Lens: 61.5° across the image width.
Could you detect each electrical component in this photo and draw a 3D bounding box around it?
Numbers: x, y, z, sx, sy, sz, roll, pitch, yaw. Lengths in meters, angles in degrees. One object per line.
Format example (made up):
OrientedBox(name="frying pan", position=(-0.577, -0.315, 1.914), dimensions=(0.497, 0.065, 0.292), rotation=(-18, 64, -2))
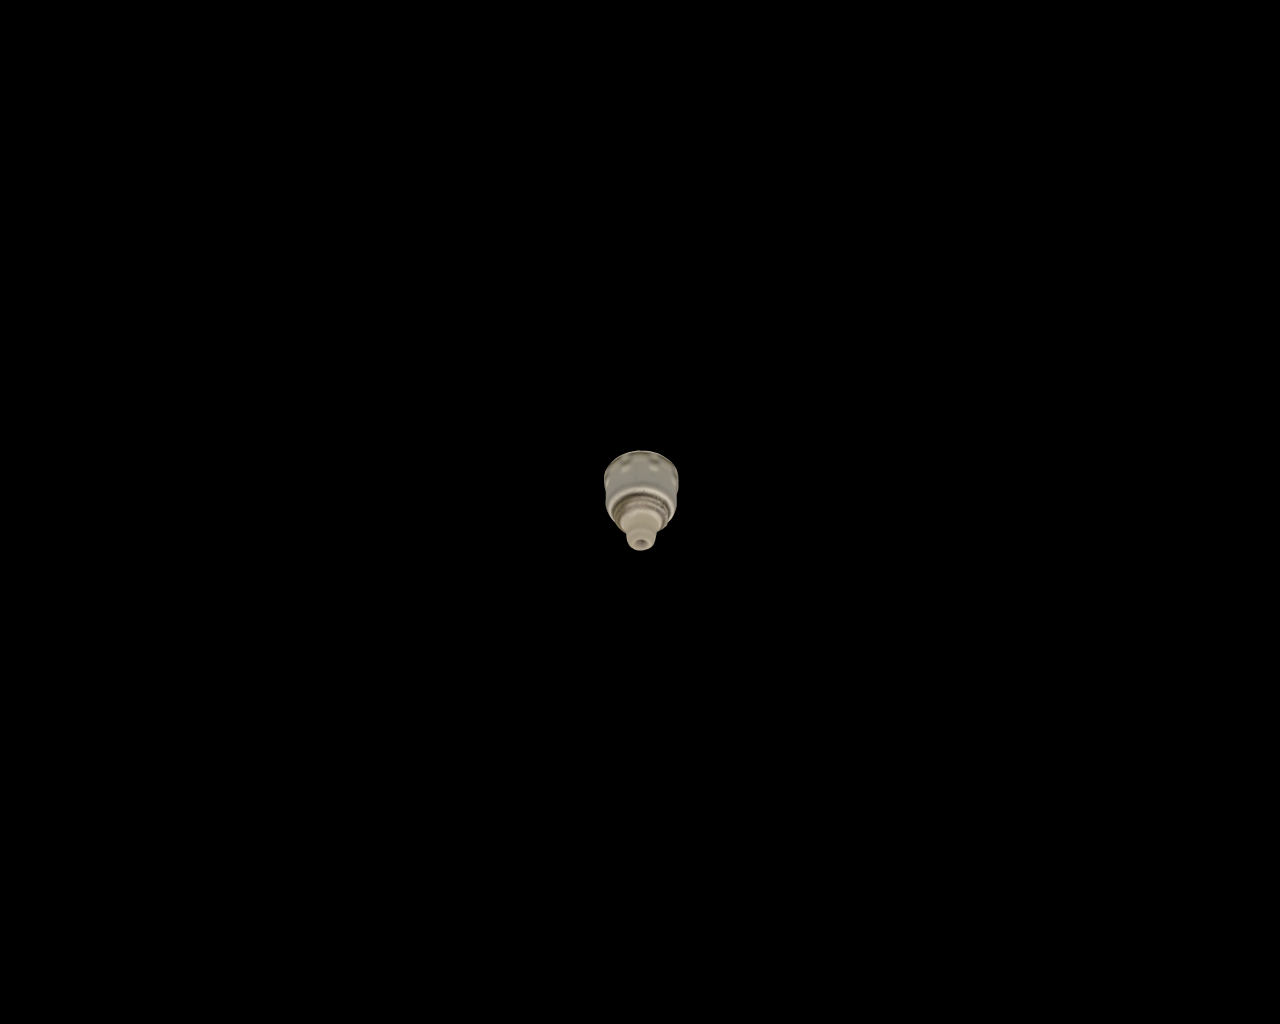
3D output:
OrientedBox(name="electrical component", position=(0.001, -0.003, 0.650), dimensions=(0.048, 0.062, 0.048), rotation=(0, -43, 0))
